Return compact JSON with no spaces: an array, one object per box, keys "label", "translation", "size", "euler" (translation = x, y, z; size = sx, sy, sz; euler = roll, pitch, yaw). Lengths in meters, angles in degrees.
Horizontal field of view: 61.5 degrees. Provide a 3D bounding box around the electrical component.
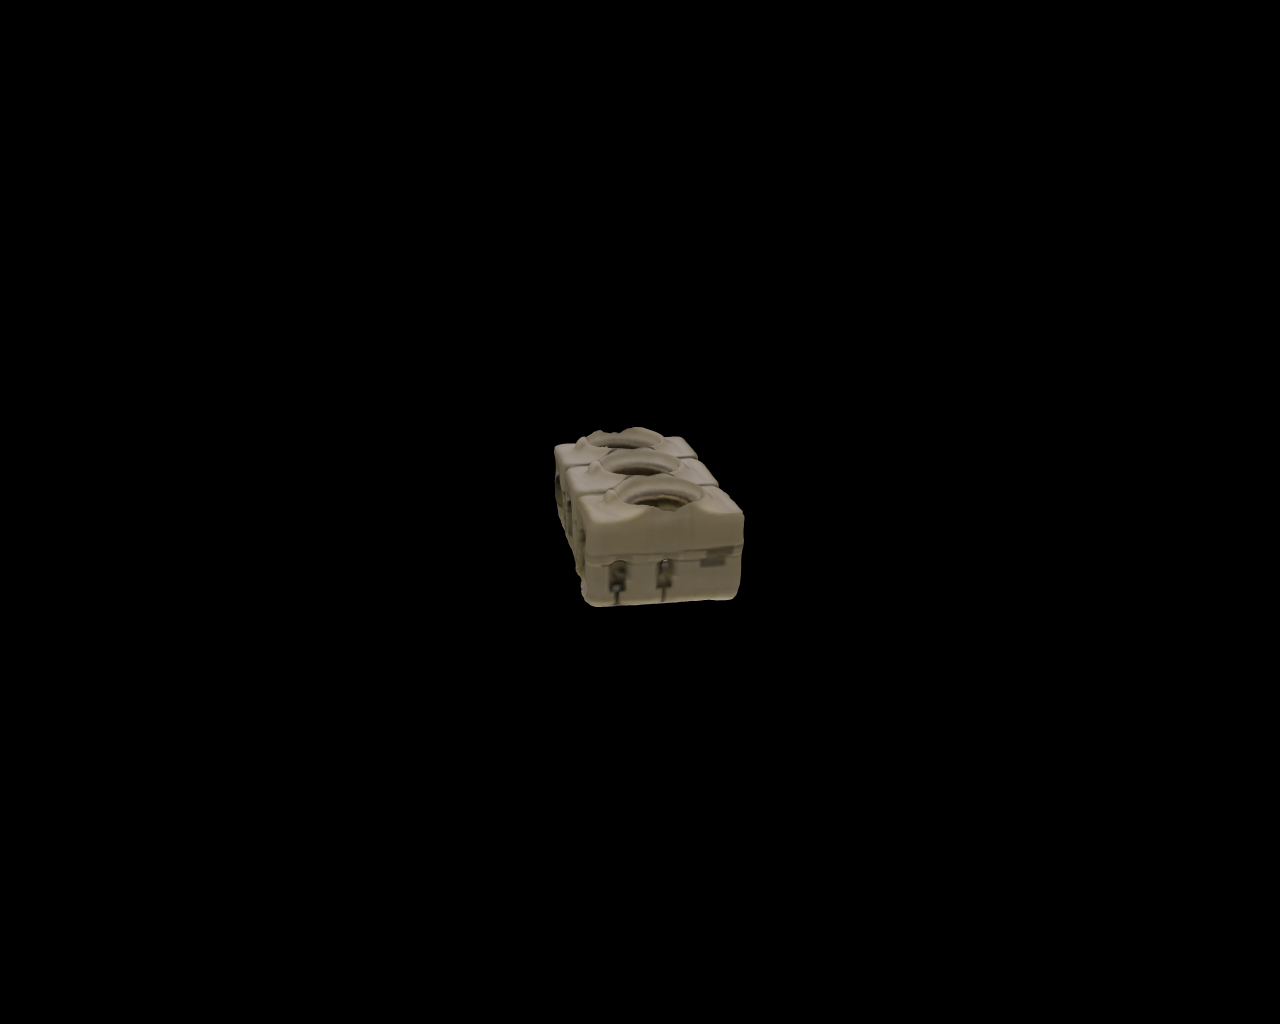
[{"label":"electrical component","translation":[0.001,-0.003,0.650],"size":[0.089,0.061,0.150],"euler":[-4,21,-11]}]
